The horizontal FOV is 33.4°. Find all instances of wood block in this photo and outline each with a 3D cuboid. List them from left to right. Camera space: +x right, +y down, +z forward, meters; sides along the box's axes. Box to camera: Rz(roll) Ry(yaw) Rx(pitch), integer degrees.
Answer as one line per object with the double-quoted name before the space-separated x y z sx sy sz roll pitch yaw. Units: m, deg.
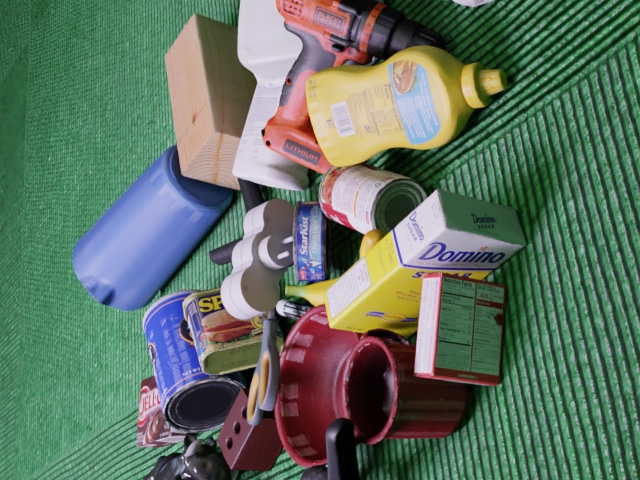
"wood block" -0.132 -0.179 1.372 0.091 0.090 0.206 -46 44 39

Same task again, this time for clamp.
"clamp" -0.078 0.001 1.271 0.172 0.039 0.120 45 118 53
"clamp" 0.038 0.248 0.969 0.164 0.036 0.210 47 150 5

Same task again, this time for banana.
"banana" 0.034 0.038 1.048 0.198 0.069 0.037 143 134 -57

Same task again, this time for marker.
"marker" -0.010 0.081 1.157 0.121 0.020 0.020 9 87 58

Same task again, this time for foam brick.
"foam brick" -0.070 0.210 1.178 0.078 0.051 0.053 -64 35 21

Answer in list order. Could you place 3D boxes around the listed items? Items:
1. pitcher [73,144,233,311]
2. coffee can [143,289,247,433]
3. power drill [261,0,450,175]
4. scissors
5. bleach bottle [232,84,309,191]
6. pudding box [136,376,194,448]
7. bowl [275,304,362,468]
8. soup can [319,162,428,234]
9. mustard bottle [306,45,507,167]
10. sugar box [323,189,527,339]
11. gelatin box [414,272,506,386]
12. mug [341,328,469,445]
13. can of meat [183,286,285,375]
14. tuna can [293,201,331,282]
"pitcher" -0.218 -0.026 1.436 0.243 0.144 0.149 -43 58 38
"coffee can" -0.150 0.144 1.278 0.103 0.102 0.140 -55 39 32
"power drill" 0.025 -0.160 1.096 0.184 0.057 0.188 26 120 14
"scissors" -0.059 0.115 1.149 0.201 0.016 0.096 -93 21 -52
"bleach bottle" -0.031 -0.187 1.242 0.103 0.068 0.251 12 88 55
"pudding box" -0.200 0.220 1.391 0.114 0.039 0.090 -25 59 52
"bowl" 0.017 0.146 1.057 0.162 0.055 0.162 -26 58 52
"soup can" 0.053 -0.038 1.053 0.102 0.068 0.068 26 102 57
"mustard bottle" 0.084 -0.131 1.006 0.192 0.058 0.096 -9 104 32
"sugar box" 0.090 0.027 0.949 0.177 0.093 0.048 -43 47 43
"gelatin box" 0.119 0.076 0.905 0.030 0.073 0.089 -10 72 57
"mug" 0.073 0.125 0.946 0.093 0.081 0.117 -64 34 33
"can of meat" -0.097 0.100 1.212 0.057 0.102 0.084 92 161 -49
"tuna can" -0.007 0.001 1.126 0.086 0.034 0.086 1 -90 -85
